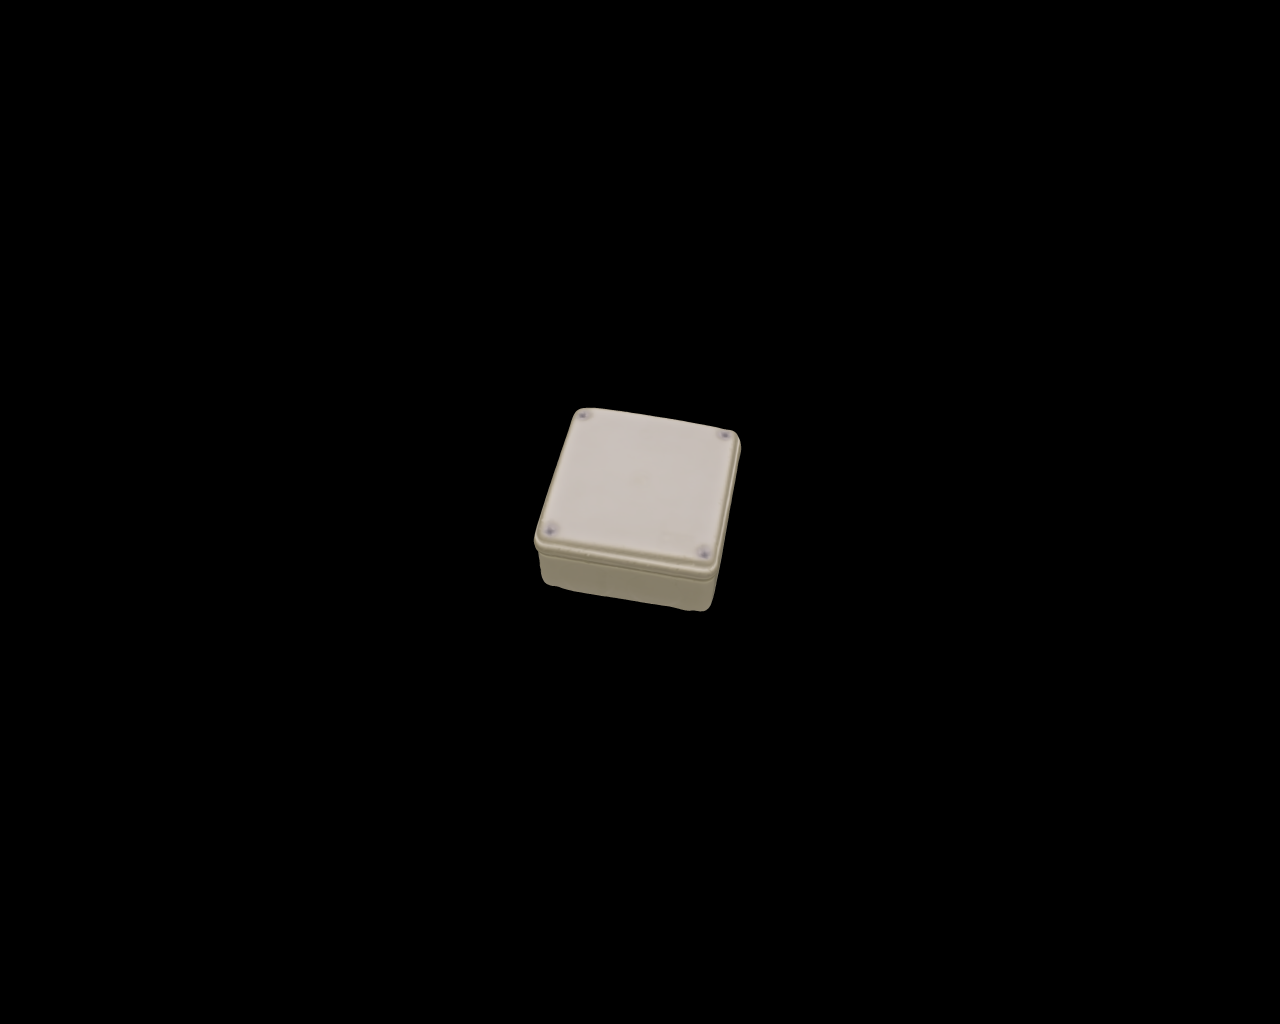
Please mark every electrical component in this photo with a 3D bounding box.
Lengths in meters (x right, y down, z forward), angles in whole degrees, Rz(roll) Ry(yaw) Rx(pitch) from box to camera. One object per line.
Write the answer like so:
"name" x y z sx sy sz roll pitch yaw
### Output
"electrical component" 0.001 -0.003 0.650 0.109 0.109 0.056 9 -36 7
